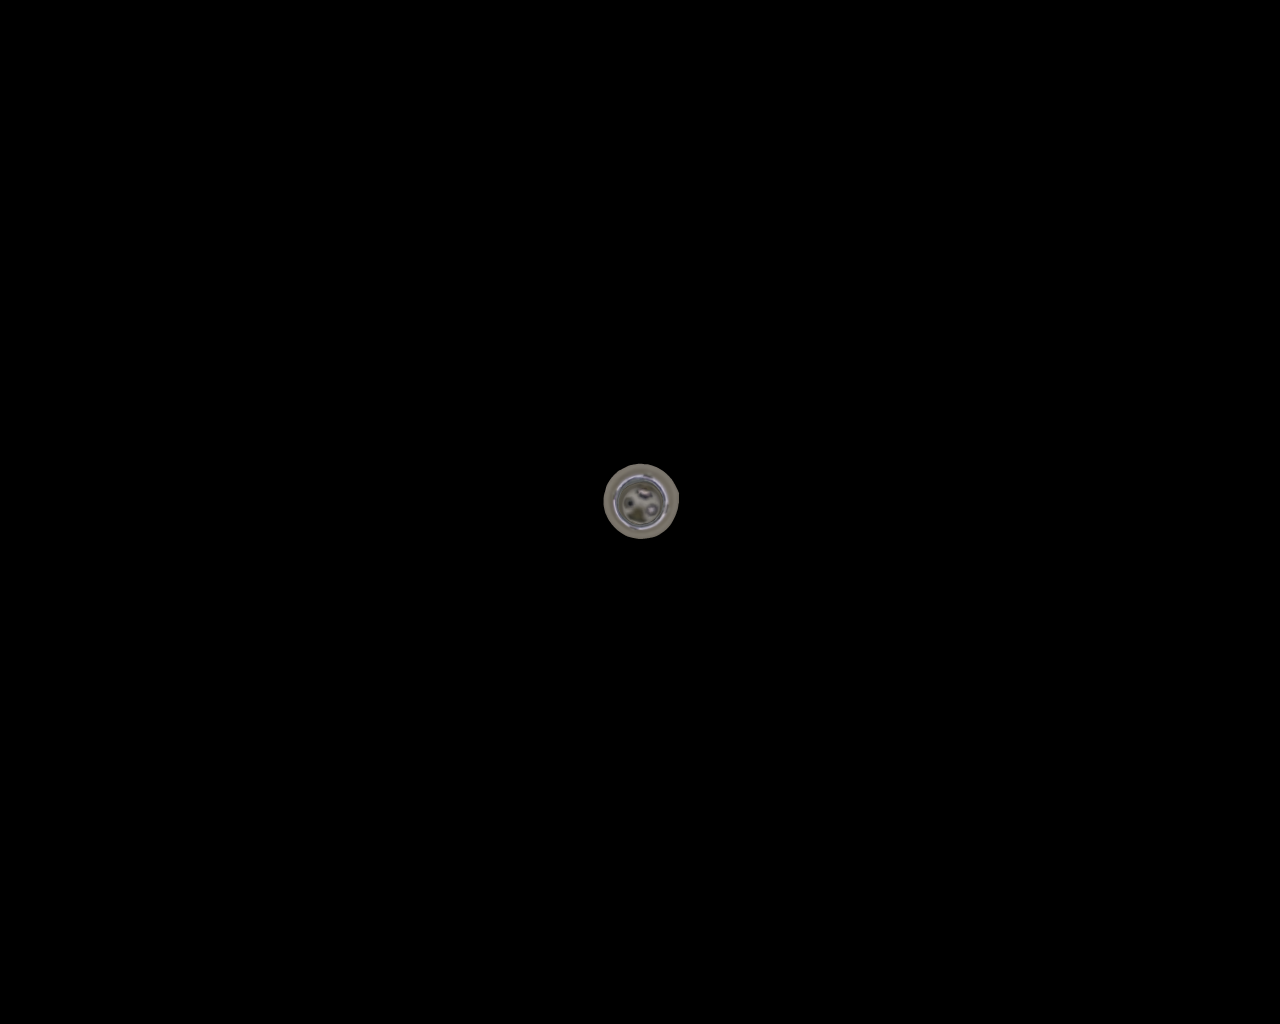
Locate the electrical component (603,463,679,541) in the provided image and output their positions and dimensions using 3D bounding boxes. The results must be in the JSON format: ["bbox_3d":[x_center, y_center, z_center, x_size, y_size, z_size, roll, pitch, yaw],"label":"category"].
[{"bbox_3d":[0.001,-0.003,0.650,0.044,0.044,0.065,0,-7,0],"label":"electrical component"}]
